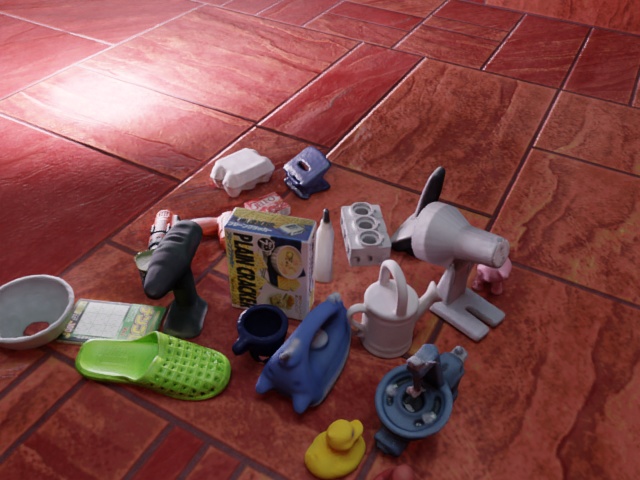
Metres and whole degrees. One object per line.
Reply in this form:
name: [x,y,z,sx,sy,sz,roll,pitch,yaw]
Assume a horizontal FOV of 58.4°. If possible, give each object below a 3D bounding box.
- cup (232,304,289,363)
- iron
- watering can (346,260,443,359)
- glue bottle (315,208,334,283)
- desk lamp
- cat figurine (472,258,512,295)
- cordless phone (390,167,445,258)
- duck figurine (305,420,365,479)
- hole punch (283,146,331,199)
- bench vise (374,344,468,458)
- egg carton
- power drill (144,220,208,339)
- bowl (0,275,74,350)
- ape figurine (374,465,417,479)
cup: [-0.110,0.185,1.031,0.091,0.095,0.118,28,47,26]
iron: [-0.008,0.171,1.017,0.118,0.141,0.259,20,44,20]
watering can: [0.136,0.116,1.048,0.173,0.194,0.100,-25,48,-27]
glue bottle: [0.011,0.004,1.185,0.037,0.173,0.078,3,41,1]
desk lamp: [0.276,0.051,1.114,0.118,0.214,0.202,-32,51,-33]
cat figurine: [0.364,0.050,1.193,0.067,0.118,0.128,13,42,12]
cordless phone: [0.222,-0.065,1.266,0.094,0.185,0.148,23,45,22]
duck figurine: [0.025,0.318,0.893,0.105,0.086,0.077,-20,46,-24]
hole punch: [-0.032,-0.172,1.446,0.101,0.091,0.108,-23,47,-26]
bench vise: [0.163,0.217,0.913,0.121,0.220,0.208,19,44,18]
egg carton: [-0.196,-0.174,1.456,0.107,0.069,0.151,34,50,31]
power drill: [-0.261,0.081,1.056,0.075,0.208,0.229,3,41,1]
bowl: [-0.537,0.147,1.068,0.167,0.075,0.167,2,41,-1]
ape figurine: [0.116,0.363,0.842,0.077,0.092,0.076,27,47,26]
